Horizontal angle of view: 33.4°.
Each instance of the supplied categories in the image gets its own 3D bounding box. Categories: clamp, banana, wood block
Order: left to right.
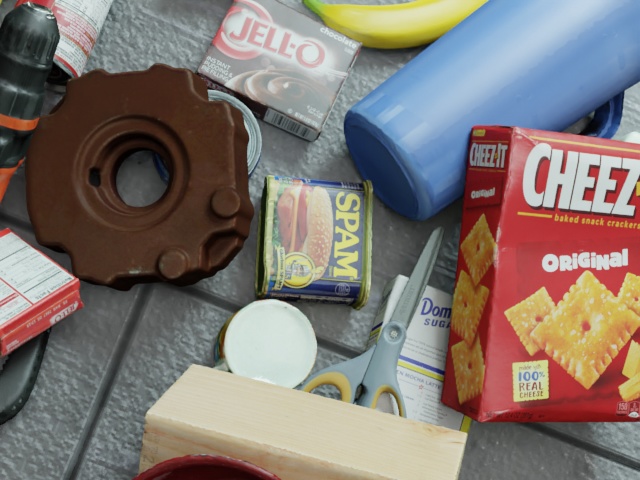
[{"bbox_3d":[-0.269,0.121,0.758,0.209,0.036,0.164,-35,79,-20],"label":"clamp"},{"bbox_3d":[-0.013,0.165,0.735,0.206,0.090,0.090,13,108,11],"label":"wood block"},{"bbox_3d":[0.087,-0.201,0.918,0.197,0.037,0.069,-13,81,-16],"label":"banana"}]

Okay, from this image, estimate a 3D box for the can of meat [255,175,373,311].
[{"bbox_3d":[-0.006,0.001,0.841,0.084,0.057,0.102,5,76,-9],"label":"can of meat"}]

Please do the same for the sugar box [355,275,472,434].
[{"bbox_3d":[0.072,0.126,0.836,0.093,0.048,0.176,22,71,-6],"label":"sugar box"}]

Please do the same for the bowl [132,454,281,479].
[{"bbox_3d":[-0.058,0.203,0.675,0.162,0.055,0.162,3,101,13],"label":"bowl"}]

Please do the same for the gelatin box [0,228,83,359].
[{"bbox_3d":[-0.226,0.037,0.764,0.089,0.030,0.073,31,49,30],"label":"gelatin box"}]

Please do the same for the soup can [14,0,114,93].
[{"bbox_3d":[-0.200,-0.175,0.828,0.068,0.069,0.102,23,73,-7],"label":"soup can"}]

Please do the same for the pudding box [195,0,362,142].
[{"bbox_3d":[-0.035,-0.144,0.875,0.113,0.039,0.090,27,73,-6],"label":"pudding box"}]

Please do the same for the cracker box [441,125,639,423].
[{"bbox_3d":[0.187,0.029,0.803,0.164,0.072,0.214,5,95,-21],"label":"cracker box"}]

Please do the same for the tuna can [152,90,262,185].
[{"bbox_3d":[-0.090,-0.075,0.849,0.086,0.034,0.086,3,77,-12],"label":"tuna can"}]

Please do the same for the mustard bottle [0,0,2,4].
[{"bbox_3d":[-0.268,-0.235,0.831,0.096,0.058,0.191,30,72,-11],"label":"mustard bottle"}]

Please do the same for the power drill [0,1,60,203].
[{"bbox_3d":[-0.288,-0.113,0.756,0.187,0.057,0.184,28,107,5],"label":"power drill"}]

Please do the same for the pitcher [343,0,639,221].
[{"bbox_3d":[0.146,-0.114,0.873,0.242,0.145,0.149,-36,75,-14],"label":"pitcher"}]

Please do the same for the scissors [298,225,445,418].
[{"bbox_3d":[0.036,0.077,0.812,0.096,0.016,0.201,8,72,4],"label":"scissors"}]
